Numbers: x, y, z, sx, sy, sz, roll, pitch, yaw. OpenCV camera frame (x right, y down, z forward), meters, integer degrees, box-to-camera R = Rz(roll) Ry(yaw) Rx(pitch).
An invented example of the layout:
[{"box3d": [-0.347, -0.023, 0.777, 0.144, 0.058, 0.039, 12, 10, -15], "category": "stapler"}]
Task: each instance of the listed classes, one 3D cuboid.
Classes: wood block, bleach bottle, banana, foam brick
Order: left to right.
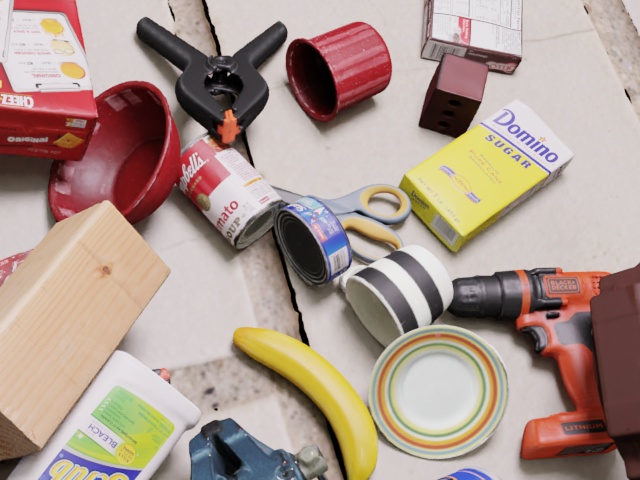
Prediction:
[{"box3d": [-0.226, 0.074, 0.888, 0.090, 0.090, 0.205, 51, 46, -20], "category": "wood block"}, {"box3d": [-0.207, 0.216, 0.864, 0.102, 0.068, 0.250, 41, 64, -16], "category": "bleach bottle"}, {"box3d": [-0.002, 0.148, 0.993, 0.069, 0.037, 0.198, -29, 73, -23], "category": "banana"}, {"box3d": [0.143, -0.155, 1.148, 0.053, 0.078, 0.051, 16, 63, -1], "category": "foam brick"}]

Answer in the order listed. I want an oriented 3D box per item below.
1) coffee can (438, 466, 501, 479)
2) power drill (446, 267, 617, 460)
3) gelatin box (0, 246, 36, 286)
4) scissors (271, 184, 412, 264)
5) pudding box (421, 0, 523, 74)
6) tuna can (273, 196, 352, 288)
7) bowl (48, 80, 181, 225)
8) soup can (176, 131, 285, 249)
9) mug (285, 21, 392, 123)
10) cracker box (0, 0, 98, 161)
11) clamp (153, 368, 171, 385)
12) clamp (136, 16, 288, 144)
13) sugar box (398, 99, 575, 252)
[{"box3d": [0.091, 0.261, 0.899, 0.140, 0.103, 0.103, -12, 66, -33], "category": "coffee can"}, {"box3d": [0.218, 0.115, 1.040, 0.184, 0.057, 0.187, -2, 65, -8], "category": "power drill"}, {"box3d": [-0.256, 0.042, 1.001, 0.089, 0.030, 0.073, -25, 71, -20], "category": "gelatin box"}, {"box3d": [0.008, -0.047, 1.099, 0.202, 0.016, 0.096, 34, 69, 9], "category": "scissors"}, {"box3d": [0.175, -0.245, 1.221, 0.113, 0.039, 0.090, 10, 62, -8], "category": "pudding box"}, {"box3d": [-0.007, 0.001, 1.037, 0.033, 0.086, 0.086, -30, 73, -25], "category": "tuna can"}, {"box3d": [-0.187, -0.071, 1.028, 0.055, 0.162, 0.162, 32, 50, -47], "category": "bowl"}, {"box3d": [-0.092, -0.049, 1.056, 0.068, 0.069, 0.102, -38, 77, -25], "category": "soup can"}, {"box3d": [0.015, -0.186, 1.141, 0.081, 0.093, 0.117, -27, 36, -27], "category": "mug"}, {"box3d": [-0.315, -0.177, 1.032, 0.164, 0.072, 0.214, 4, 48, -26], "category": "cracker box"}, {"box3d": [-0.190, 0.184, 0.939, 0.171, 0.039, 0.120, -34, 84, -24], "category": "clamp"}, {"box3d": [-0.094, -0.174, 1.103, 0.164, 0.036, 0.210, -6, 42, -16], "category": "clamp"}, {"box3d": [0.177, -0.072, 1.131, 0.176, 0.048, 0.093, -36, 75, -23], "category": "sugar box"}]
